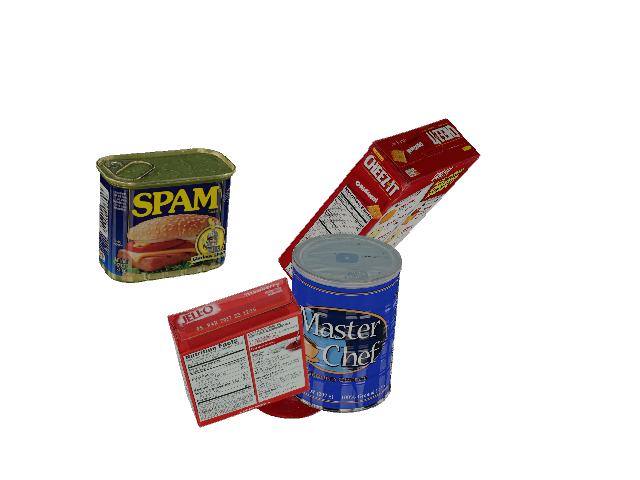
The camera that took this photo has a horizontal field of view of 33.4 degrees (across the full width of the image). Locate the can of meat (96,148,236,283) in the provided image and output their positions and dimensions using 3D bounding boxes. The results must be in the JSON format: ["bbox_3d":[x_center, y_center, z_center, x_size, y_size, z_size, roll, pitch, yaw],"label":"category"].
[{"bbox_3d":[-0.119,-0.019,0.817,0.101,0.084,0.057,-7,28,-28],"label":"can of meat"}]

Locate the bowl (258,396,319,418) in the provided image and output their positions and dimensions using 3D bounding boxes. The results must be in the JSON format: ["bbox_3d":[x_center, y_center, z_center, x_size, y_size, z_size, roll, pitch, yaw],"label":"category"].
[{"bbox_3d":[-0.040,0.179,1.348,0.162,0.055,0.162,4,21,-2],"label":"bowl"}]

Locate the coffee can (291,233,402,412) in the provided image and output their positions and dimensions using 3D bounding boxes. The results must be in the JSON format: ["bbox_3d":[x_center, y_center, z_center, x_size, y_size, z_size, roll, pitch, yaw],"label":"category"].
[{"bbox_3d":[0.022,0.078,1.019,0.103,0.140,0.103,2,25,-1],"label":"coffee can"}]

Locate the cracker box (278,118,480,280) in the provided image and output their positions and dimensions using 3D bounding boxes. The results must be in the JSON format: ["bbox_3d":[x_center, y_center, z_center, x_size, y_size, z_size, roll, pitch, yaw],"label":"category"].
[{"bbox_3d":[0.066,-0.039,1.253,0.163,0.072,0.214,-24,-21,-51],"label":"cracker box"}]

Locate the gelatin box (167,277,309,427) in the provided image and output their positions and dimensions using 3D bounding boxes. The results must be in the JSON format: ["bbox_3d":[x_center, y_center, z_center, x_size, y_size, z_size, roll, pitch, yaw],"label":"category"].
[{"bbox_3d":[-0.047,0.067,0.630,0.073,0.030,0.089,-18,-38,-11],"label":"gelatin box"}]
